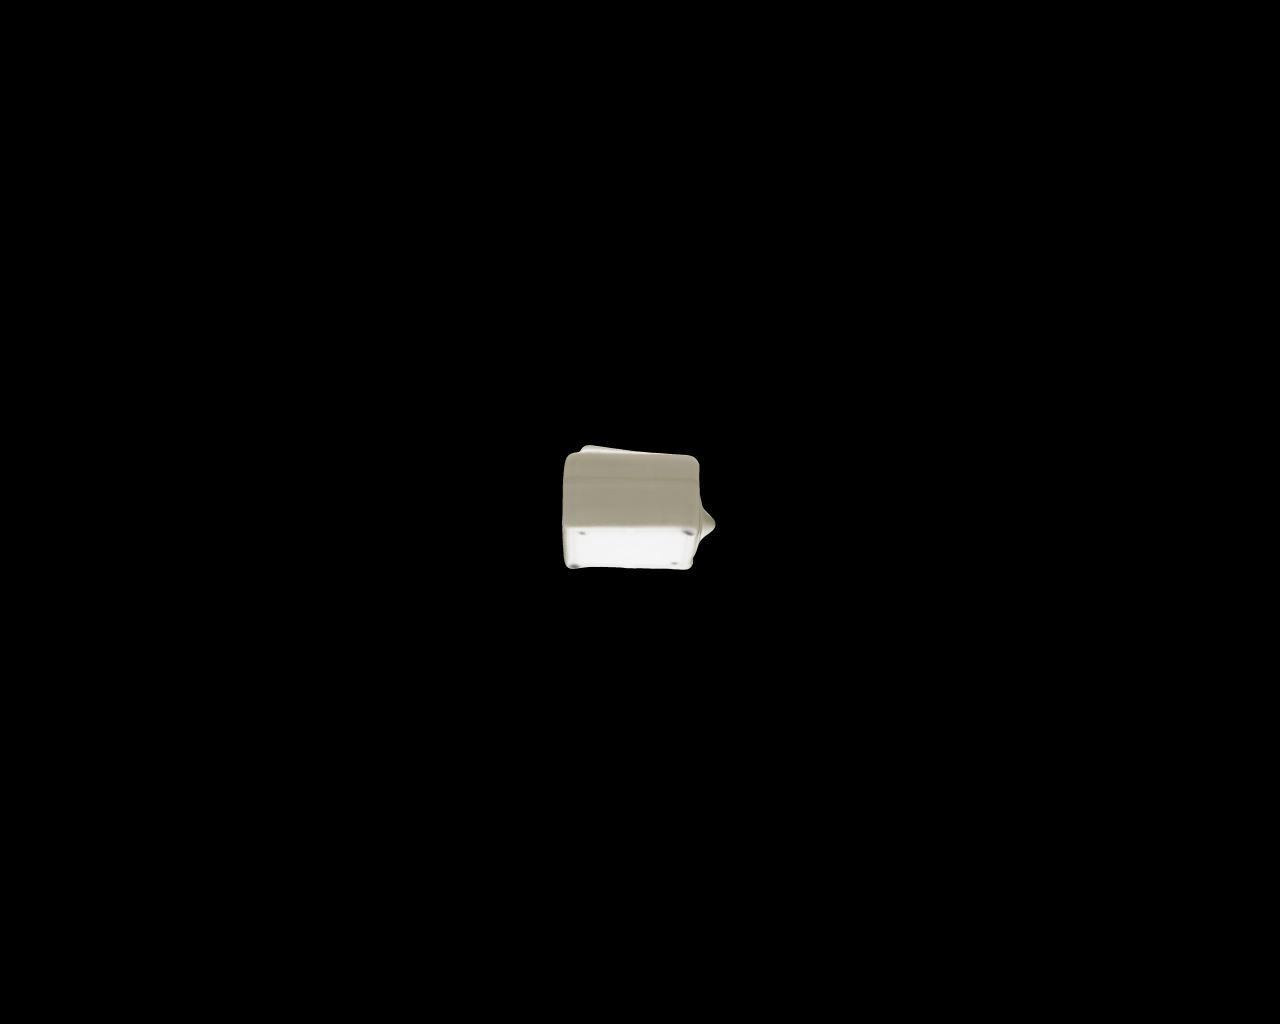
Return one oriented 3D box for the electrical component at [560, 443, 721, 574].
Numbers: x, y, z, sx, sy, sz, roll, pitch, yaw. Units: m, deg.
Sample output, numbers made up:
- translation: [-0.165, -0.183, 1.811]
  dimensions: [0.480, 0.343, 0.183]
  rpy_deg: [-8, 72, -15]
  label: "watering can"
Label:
- translation: [0.001, -0.003, 0.650]
  dimensions: [0.096, 0.061, 0.061]
  rpy_deg: [1, -28, -2]
  label: "electrical component"
